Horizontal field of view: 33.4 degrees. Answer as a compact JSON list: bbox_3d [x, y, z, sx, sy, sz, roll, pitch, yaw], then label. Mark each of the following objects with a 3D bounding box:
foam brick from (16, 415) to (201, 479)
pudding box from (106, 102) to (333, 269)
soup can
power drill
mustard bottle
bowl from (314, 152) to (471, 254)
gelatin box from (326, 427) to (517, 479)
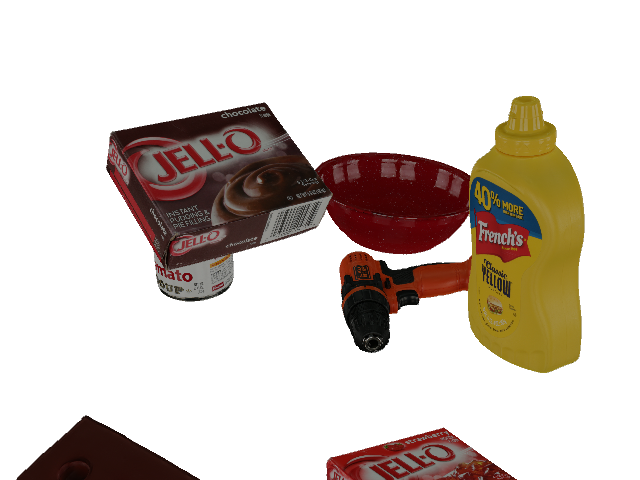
[{"bbox_3d":[-0.083,0.121,0.442,0.078,0.051,0.052,22,45,27],"label":"foam brick"},{"bbox_3d":[-0.063,-0.036,0.660,0.113,0.090,0.039,-14,-35,-32],"label":"pudding box"},{"bbox_3d":[-0.109,-0.009,0.901,0.068,0.102,0.068,-1,30,0],"label":"soup can"},{"bbox_3d":[0.116,0.063,1.202,0.187,0.057,0.184,-3,28,-3],"label":"power drill"},{"bbox_3d":[0.144,-0.008,0.752,0.058,0.192,0.096,-16,29,-23],"label":"mustard bottle"},{"bbox_3d":[0.070,-0.031,1.013,0.162,0.055,0.162,4,25,-2],"label":"bowl"},{"bbox_3d":[0.058,0.141,0.603,0.089,0.030,0.073,-7,22,-33],"label":"gelatin box"}]
